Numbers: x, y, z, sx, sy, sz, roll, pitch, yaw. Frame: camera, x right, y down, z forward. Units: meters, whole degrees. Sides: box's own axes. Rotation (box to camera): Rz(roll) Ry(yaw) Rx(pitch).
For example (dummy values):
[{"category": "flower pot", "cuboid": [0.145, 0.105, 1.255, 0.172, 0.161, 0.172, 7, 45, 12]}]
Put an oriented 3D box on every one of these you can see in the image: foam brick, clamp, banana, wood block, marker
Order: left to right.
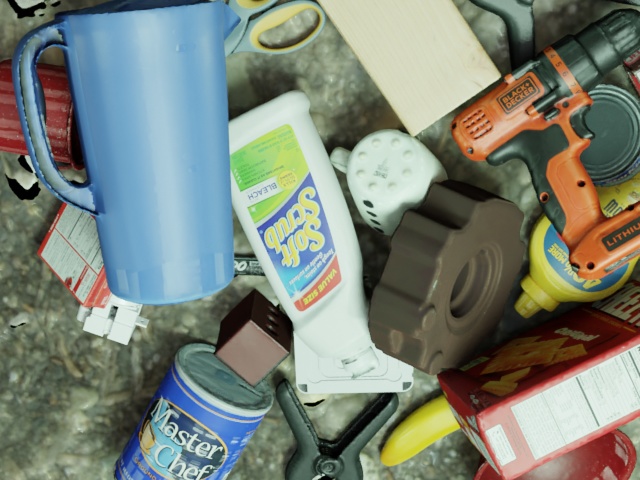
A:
[{"category": "marker", "cuboid": [-0.086, 0.024, 1.013, 0.121, 0.020, 0.020, 2, 109, 1]}, {"category": "foam brick", "cuboid": [-0.061, 0.092, 1.005, 0.053, 0.078, 0.051, 41, 104, -13]}, {"category": "clamp", "cuboid": [-0.001, 0.211, 1.063, 0.120, 0.039, 0.171, 17, 109, -3]}, {"category": "wood block", "cuboid": [0.054, -0.203, 0.894, 0.091, 0.090, 0.206, -34, 105, 12]}, {"category": "banana", "cuboid": [0.149, 0.173, 1.046, 0.198, 0.037, 0.069, -14, 107, 6]}, {"category": "clamp", "cuboid": [0.176, -0.209, 0.916, 0.210, 0.036, 0.165, 39, 108, -11]}]

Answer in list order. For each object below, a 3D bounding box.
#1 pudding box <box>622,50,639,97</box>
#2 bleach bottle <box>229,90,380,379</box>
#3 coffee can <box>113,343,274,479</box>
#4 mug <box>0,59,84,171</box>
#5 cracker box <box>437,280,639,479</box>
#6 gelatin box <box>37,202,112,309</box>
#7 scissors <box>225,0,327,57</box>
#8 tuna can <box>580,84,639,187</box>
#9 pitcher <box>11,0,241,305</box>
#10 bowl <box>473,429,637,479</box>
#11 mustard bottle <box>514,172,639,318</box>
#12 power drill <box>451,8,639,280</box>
[{"category": "pudding box", "cuboid": [0.329, -0.148, 0.920, 0.113, 0.039, 0.090, -31, 123, 12]}, {"category": "bleach bottle", "cuboid": [-0.006, 0.001, 0.944, 0.102, 0.068, 0.251, -26, 91, 10]}, {"category": "coffee can", "cuboid": [-0.122, 0.185, 1.025, 0.102, 0.103, 0.140, 28, 108, -8]}, {"category": "mug", "cuboid": [-0.243, -0.106, 0.945, 0.081, 0.093, 0.117, 10, 145, 4]}, {"category": "cracker box", "cuboid": [0.222, 0.115, 0.936, 0.213, 0.164, 0.072, -26, 96, -2]}, {"category": "gelatin box", "cuboid": [-0.213, 0.009, 0.982, 0.089, 0.030, 0.073, 42, 110, 31]}, {"category": "scissors", "cuboid": [-0.095, -0.186, 0.943, 0.202, 0.016, 0.096, -15, 106, 7]}, {"category": "tuna can", "cuboid": [0.244, -0.089, 0.925, 0.086, 0.033, 0.086, -4, 81, 30]}, {"category": "pitcher", "cuboid": [-0.143, -0.073, 0.867, 0.149, 0.144, 0.243, 0, 106, 16]}, {"category": "bowl", "cuboid": [0.218, 0.208, 1.029, 0.162, 0.055, 0.162, -6, 133, -6]}, {"category": "mustard bottle", "cuboid": [0.248, -0.001, 0.972, 0.096, 0.058, 0.192, 42, 106, 0]}, {"category": "power drill", "cuboid": [0.225, -0.076, 0.878, 0.185, 0.057, 0.188, -35, 71, 16]}]
